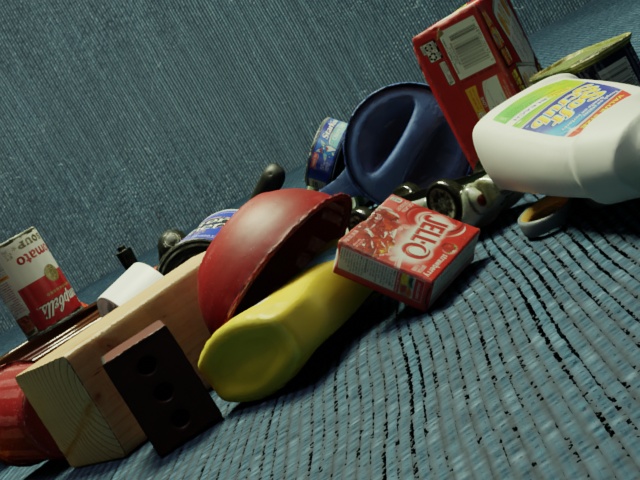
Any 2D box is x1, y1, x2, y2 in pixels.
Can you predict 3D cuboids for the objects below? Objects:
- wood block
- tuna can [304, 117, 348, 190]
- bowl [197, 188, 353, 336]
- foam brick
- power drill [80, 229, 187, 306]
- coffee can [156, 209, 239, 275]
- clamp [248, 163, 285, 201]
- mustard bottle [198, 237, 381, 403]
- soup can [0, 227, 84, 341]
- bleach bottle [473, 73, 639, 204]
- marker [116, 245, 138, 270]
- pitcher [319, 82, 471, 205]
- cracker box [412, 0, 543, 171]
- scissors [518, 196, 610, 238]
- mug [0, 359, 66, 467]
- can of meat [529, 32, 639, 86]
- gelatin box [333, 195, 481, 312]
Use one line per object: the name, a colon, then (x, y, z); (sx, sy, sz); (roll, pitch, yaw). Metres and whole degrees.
wood block: (-0.129, 0.087, 0.877); (0.091, 0.090, 0.205); (-22, 11, 47)
tuna can: (0.013, -0.100, 1.259); (0.086, 0.034, 0.086); (20, -91, -80)
bowl: (-0.045, 0.015, 0.832); (0.162, 0.055, 0.162); (-48, -15, -18)
foam brick: (-0.112, 0.103, 0.750); (0.053, 0.078, 0.051); (-33, 8, -11)
power drill: (-0.235, 0.067, 1.374); (0.187, 0.057, 0.184); (-31, -20, -10)
coffee can: (-0.102, 0.032, 1.100); (0.103, 0.103, 0.140); (-28, 8, 14)
clamp: (-0.087, 0.002, 1.217); (0.210, 0.036, 0.164); (-44, -21, -2)
mustard bottle: (-0.003, 0.045, 0.787); (0.096, 0.058, 0.191); (-37, 1, 40)
soup can: (-0.304, 0.046, 1.124); (0.068, 0.102, 0.068); (-29, 6, 3)
bleach bottle: (0.183, -0.067, 0.693); (0.102, 0.068, 0.251); (-29, 11, -5)
marker: (-0.194, 0.059, 1.200); (0.020, 0.121, 0.020); (-29, 7, 4)
pitcher: (0.088, -0.101, 1.193); (0.149, 0.145, 0.242); (11, 7, 3)
cracker box: (0.166, -0.143, 1.002); (0.072, 0.164, 0.213); (-25, 9, 22)
scissors: (0.176, -0.035, 0.805); (0.096, 0.016, 0.202); (-30, 7, -4)
mug: (-0.223, 0.146, 0.909); (0.117, 0.093, 0.082); (11, -16, -38)
can of meat: (0.226, -0.111, 0.859); (0.057, 0.084, 0.102); (-31, 7, -13)
gelatin box: (0.063, 0.007, 0.749); (0.073, 0.030, 0.089); (23, 35, 21)
